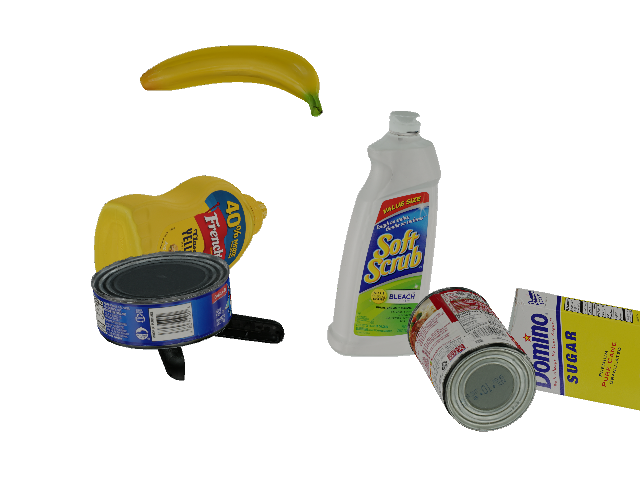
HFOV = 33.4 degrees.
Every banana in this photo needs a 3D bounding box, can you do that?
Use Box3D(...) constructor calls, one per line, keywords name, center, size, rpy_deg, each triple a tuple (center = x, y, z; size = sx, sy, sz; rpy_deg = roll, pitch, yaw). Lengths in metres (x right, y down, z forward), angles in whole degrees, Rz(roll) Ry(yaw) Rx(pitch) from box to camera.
Box3D(name="banana", center=(-0.081, -0.166, 1.056), size=(0.198, 0.037, 0.069), rpy_deg=(10, 44, 20))

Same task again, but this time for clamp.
Box3D(name="clamp", center=(-0.166, 0.089, 1.148), size=(0.210, 0.036, 0.164), rpy_deg=(18, 20, 27))

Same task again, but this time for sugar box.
Box3D(name="sugar box", center=(0.270, 0.110, 1.043), size=(0.176, 0.093, 0.048), rpy_deg=(9, 22, 8))

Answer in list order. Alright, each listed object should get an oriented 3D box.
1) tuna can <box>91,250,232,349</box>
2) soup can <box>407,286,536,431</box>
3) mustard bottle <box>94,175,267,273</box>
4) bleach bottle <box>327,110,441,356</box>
Box3D(name="tuna can", center=(-0.098, 0.036, 0.666), size=(0.086, 0.034, 0.086), rpy_deg=(-3, 19, 1))
Box3D(name="soup can", center=(0.107, 0.083, 0.767), size=(0.068, 0.068, 0.102), rpy_deg=(0, 20, -10))
Box3D(name="mustard bottle", center=(-0.114, -0.007, 0.952), size=(0.058, 0.096, 0.191), rpy_deg=(13, 21, 33))
Box3D(name="bleach bottle", center=(0.067, -0.007, 1.095), size=(0.102, 0.251, 0.068), rpy_deg=(1, 18, -10))
